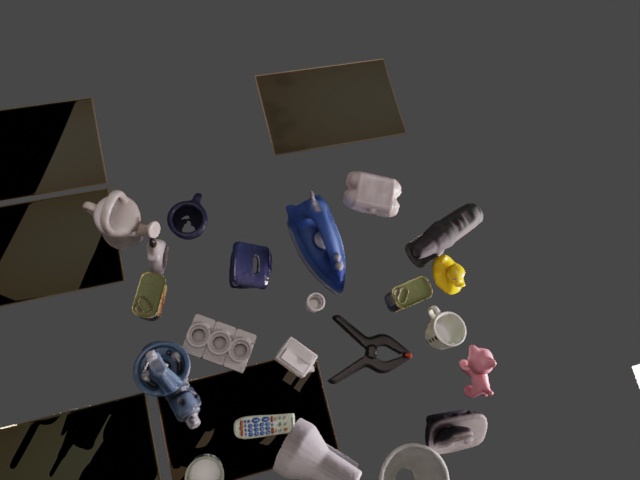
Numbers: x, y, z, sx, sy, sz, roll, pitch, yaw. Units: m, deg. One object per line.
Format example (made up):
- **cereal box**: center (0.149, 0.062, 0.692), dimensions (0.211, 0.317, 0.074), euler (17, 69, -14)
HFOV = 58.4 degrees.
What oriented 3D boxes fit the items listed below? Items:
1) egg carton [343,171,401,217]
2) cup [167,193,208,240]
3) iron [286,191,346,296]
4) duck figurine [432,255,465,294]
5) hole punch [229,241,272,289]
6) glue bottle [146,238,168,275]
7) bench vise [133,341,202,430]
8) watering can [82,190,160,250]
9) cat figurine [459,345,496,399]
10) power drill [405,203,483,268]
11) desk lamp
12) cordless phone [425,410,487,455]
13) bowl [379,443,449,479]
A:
- **egg carton**: center (0.135, -0.118, 1.487), dimensions (0.150, 0.069, 0.107), euler (10, 73, -7)
- **cup**: center (-0.310, -0.049, 1.372), dimensions (0.092, 0.095, 0.118), euler (20, 72, -4)
- **iron**: center (0.013, 0.005, 1.392), dimensions (0.119, 0.141, 0.258), euler (-22, 79, -15)
- **duck figurine**: center (0.335, 0.082, 1.460), dimensions (0.077, 0.086, 0.104), euler (-20, 79, -15)
- **hole punch**: center (-0.165, 0.060, 1.370), dimensions (0.101, 0.091, 0.108), euler (2, 74, -10)
- **glue bottle**: center (-0.372, 0.025, 1.298), dimensions (0.037, 0.173, 0.078), euler (5, 74, -9)
- **bench vise**: center (-0.308, 0.294, 1.210), dimensions (0.207, 0.219, 0.122), euler (40, 72, 2)
- **watering can**: center (-0.449, -0.050, 1.294), dimensions (0.173, 0.194, 0.101), euler (0, 74, -10)
- **cat figurine**: center (0.390, 0.317, 1.387), dimensions (0.067, 0.117, 0.128), euler (-7, 76, -12)
- **power drill**: center (0.288, -0.001, 1.410), dimensions (0.230, 0.208, 0.075), euler (-34, 83, -17)
- **desk lamp**: center (-0.001, 0.475, 1.220), dimensions (0.203, 0.213, 0.118), euler (31, 71, -1)
- **cordless phone**: center (0.327, 0.441, 1.305), dimensions (0.148, 0.185, 0.094), euler (-10, 76, -13)
- **bowl**: center (0.206, 0.551, 1.310), dimensions (0.167, 0.074, 0.167), euler (3, 74, -10)
